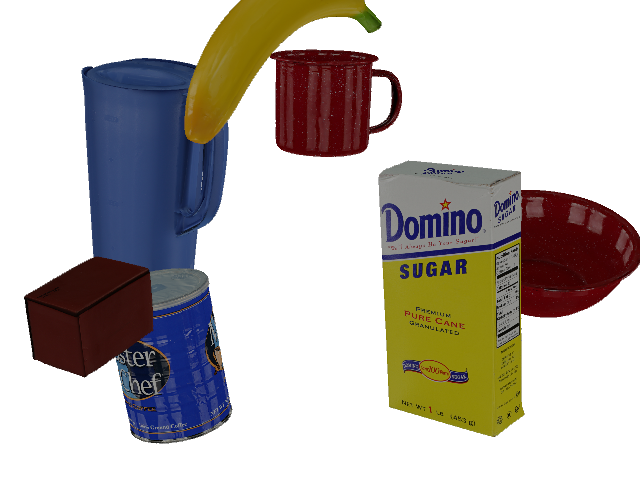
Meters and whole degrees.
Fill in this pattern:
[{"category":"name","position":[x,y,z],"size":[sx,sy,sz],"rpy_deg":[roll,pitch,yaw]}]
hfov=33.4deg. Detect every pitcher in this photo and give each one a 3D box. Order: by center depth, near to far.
[{"category":"pitcher","position":[-0.176,-0.062,1.124],"size":[0.145,0.243,0.149],"rpy_deg":[0,23,-10]}]

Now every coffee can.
[{"category":"coffee can","position":[-0.147,0.109,1.031],"size":[0.103,0.140,0.103],"rpy_deg":[-8,17,2]}]

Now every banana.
[{"category":"banana","position":[-0.026,-0.135,0.696],"size":[0.037,0.069,0.197],"rpy_deg":[-9,23,50]}]

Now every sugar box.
[{"category":"sugar box","position":[0.089,0.038,0.730],"size":[0.094,0.176,0.048],"rpy_deg":[9,22,40]}]

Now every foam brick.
[{"category":"foam brick","position":[-0.165,0.052,0.766],"size":[0.053,0.051,0.078],"rpy_deg":[13,29,29]}]

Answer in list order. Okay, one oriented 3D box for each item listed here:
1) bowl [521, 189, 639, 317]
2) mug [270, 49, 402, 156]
[{"category":"bowl","position":[0.190,0.018,0.918],"size":[0.162,0.055,0.162],"rpy_deg":[0,33,0]},{"category":"mug","position":[0.014,-0.120,0.924],"size":[0.117,0.081,0.093],"rpy_deg":[-3,17,-15]}]
